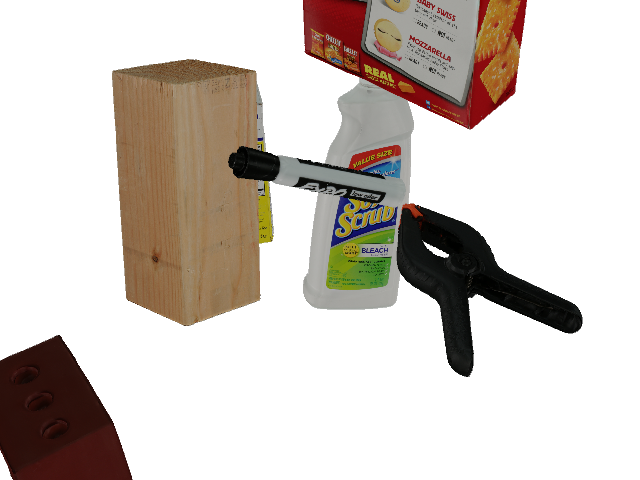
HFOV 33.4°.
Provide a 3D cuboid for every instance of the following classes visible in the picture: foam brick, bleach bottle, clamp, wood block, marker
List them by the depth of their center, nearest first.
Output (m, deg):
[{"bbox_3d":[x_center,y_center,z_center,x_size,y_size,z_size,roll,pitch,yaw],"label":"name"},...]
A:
[{"bbox_3d":[-0.138,0.098,0.545,0.053,0.051,0.078,-24,42,-21],"label":"foam brick"},{"bbox_3d":[-0.001,-0.038,0.641,0.120,0.020,0.020,9,-5,-33],"label":"marker"},{"bbox_3d":[0.124,0.030,0.845,0.120,0.039,0.171,-6,46,-25],"label":"clamp"},{"bbox_3d":[-0.114,-0.045,0.922,0.091,0.206,0.090,18,26,41],"label":"wood block"},{"bbox_3d":[0.039,-0.055,1.073,0.102,0.251,0.068,0,24,-7],"label":"bleach bottle"}]

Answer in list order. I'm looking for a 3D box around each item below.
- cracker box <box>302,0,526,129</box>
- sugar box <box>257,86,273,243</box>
[{"bbox_3d":[0.067,-0.208,0.762,0.164,0.214,0.072,30,52,29],"label":"cracker box"},{"bbox_3d":[-0.086,-0.092,1.265,0.048,0.176,0.093,-8,26,-4],"label":"sugar box"}]
